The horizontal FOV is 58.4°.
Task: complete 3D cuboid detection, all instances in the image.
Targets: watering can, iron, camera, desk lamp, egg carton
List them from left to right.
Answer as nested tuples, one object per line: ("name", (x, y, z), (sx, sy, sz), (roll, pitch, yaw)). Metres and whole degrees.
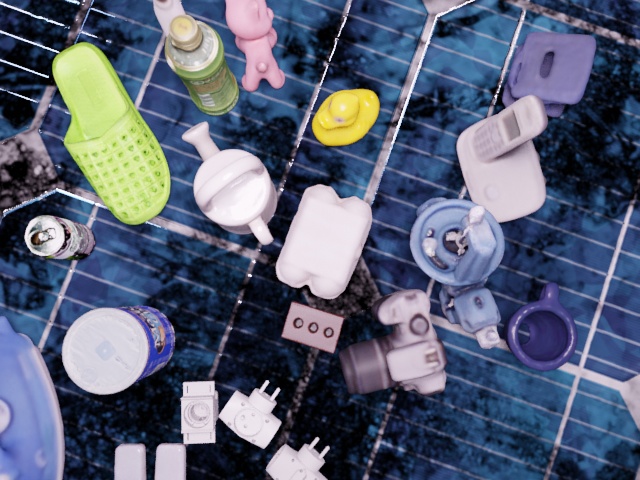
("iron", (-0.421, 0.235, 0.742), (0.118, 0.141, 0.258), (-26, 86, -3))
("desk lamp", (-0.238, 0.378, 0.697), (0.118, 0.213, 0.203), (-2, 85, -1))
("watering can", (-0.118, -0.071, 0.747), (0.173, 0.194, 0.101), (34, 86, 2))
("egg carton", (0.007, 0.003, 0.805), (0.107, 0.069, 0.150), (20, 85, 1))
("camera", (0.094, 0.149, 0.779), (0.137, 0.101, 0.143), (-14, 85, -2))

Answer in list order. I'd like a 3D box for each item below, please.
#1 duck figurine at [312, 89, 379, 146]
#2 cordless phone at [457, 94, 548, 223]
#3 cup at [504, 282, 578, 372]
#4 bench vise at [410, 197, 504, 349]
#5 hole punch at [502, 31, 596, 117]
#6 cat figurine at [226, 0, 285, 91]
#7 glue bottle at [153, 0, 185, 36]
("duck figurine", (0.038, -0.184, 0.813), (0.104, 0.086, 0.077), (-30, 86, -3))
("cordless phone", (0.257, -0.105, 0.761), (0.094, 0.185, 0.147), (-19, 85, -2))
("cup", (0.293, 0.115, 0.788), (0.091, 0.095, 0.118), (14, 85, 0))
("bench vise", (0.201, 0.030, 0.731), (0.121, 0.219, 0.207), (-36, 86, -3))
("hole punch", (0.325, -0.240, 0.821), (0.101, 0.091, 0.109), (16, 85, 1))
("cat figurine", (-0.093, -0.288, 0.804), (0.067, 0.117, 0.128), (-13, 85, -2))
("glue bottle", (-0.200, -0.302, 0.775), (0.037, 0.173, 0.078), (-24, 86, -3))
